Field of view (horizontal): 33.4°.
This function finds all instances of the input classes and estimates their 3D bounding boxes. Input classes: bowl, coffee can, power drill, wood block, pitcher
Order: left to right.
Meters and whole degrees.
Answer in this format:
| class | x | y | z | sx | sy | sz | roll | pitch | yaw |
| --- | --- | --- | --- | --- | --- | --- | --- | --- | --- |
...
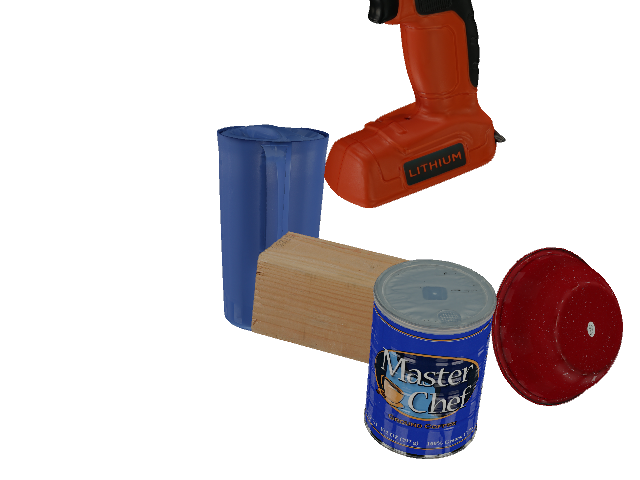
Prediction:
| class | x | y | z | sx | sy | sz | roll | pitch | yaw |
| --- | --- | --- | --- | --- | --- | --- | --- | --- | --- |
| pitcher | -0.060 | -0.015 | 1.282 | 0.145 | 0.243 | 0.148 | 13 | 17 | 37 |
| wood block | 0.042 | 0.066 | 1.110 | 0.206 | 0.091 | 0.090 | 14 | 23 | 17 |
| power drill | 0.035 | -0.115 | 0.588 | 0.184 | 0.188 | 0.057 | -20 | 36 | -23 |
| coffee can | 0.092 | 0.102 | 0.923 | 0.103 | 0.140 | 0.103 | 2 | 31 | -1 |
| bowl | 0.249 | 0.087 | 1.064 | 0.161 | 0.162 | 0.055 | 0 | -1 | -31 |
